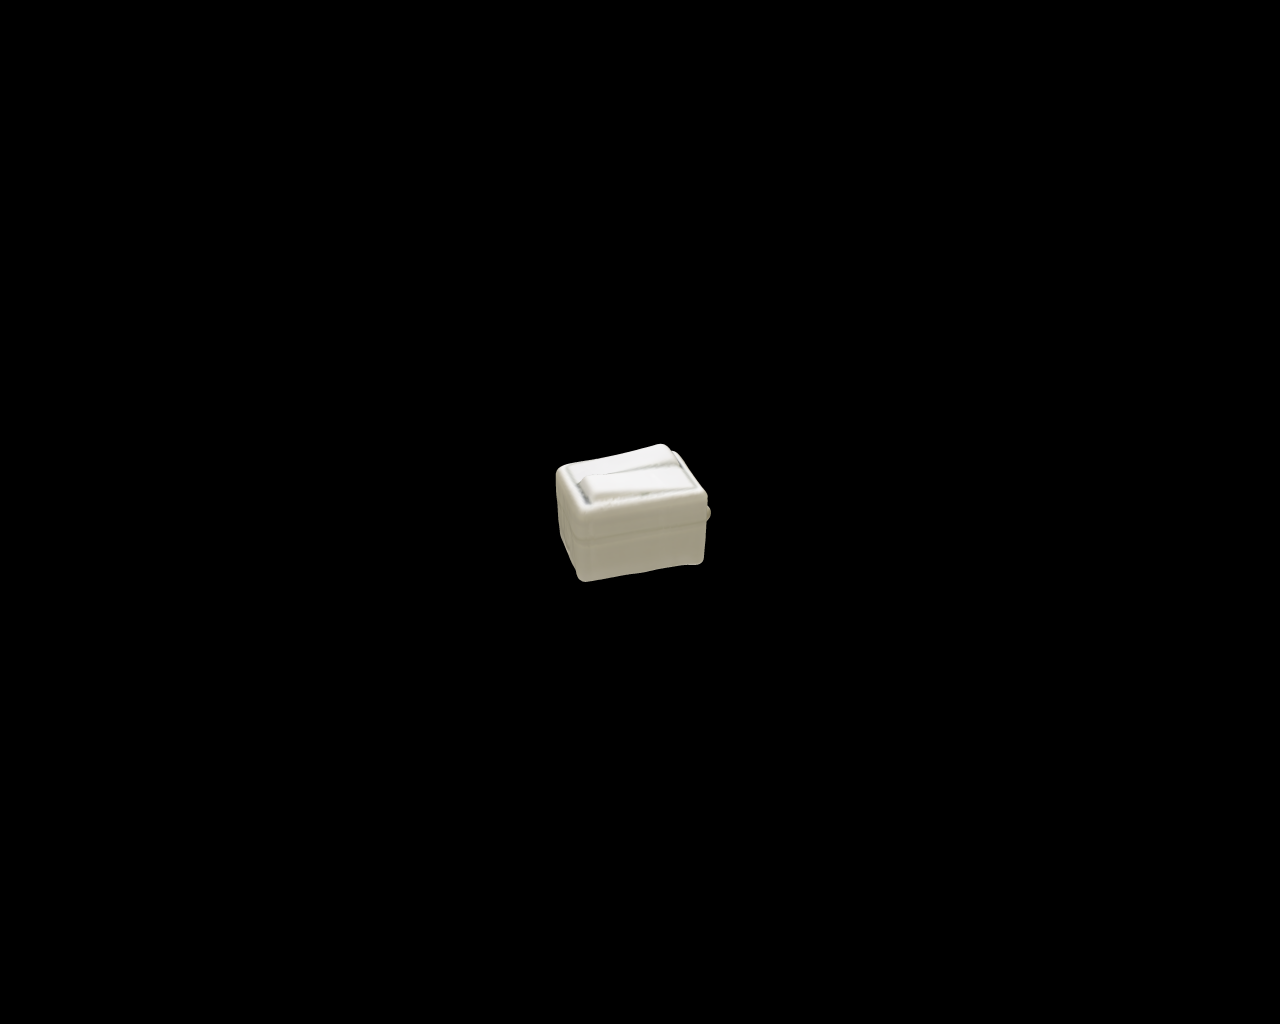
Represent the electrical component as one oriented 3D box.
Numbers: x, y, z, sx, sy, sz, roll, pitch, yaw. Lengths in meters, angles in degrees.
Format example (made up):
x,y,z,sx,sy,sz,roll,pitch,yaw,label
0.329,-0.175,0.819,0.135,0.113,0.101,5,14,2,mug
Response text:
x,y,z,sx,sy,sz,roll,pitch,yaw,label
0.001,-0.003,0.650,0.096,0.061,0.062,-8,32,-14,electrical component
